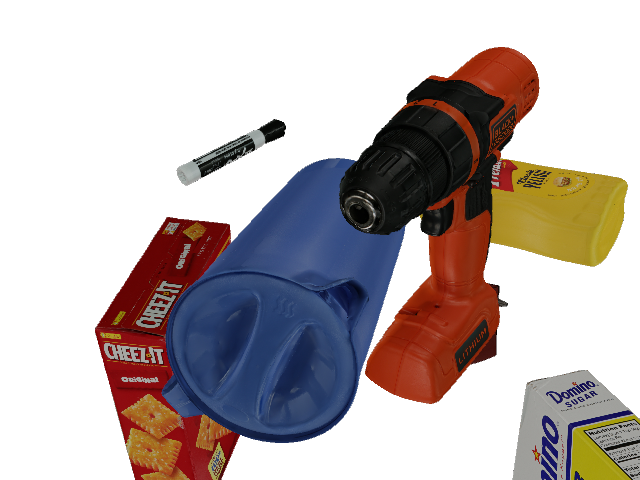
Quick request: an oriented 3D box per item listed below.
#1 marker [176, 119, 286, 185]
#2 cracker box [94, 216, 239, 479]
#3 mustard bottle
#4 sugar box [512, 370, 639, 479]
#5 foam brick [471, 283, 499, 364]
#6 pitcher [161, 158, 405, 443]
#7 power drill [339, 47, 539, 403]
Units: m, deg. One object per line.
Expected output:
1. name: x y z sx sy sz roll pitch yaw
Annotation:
1. marker: -0.082 -0.086 1.016 0.121 0.020 0.020 -30 15 -28
2. cracker box: -0.120 0.113 0.957 0.072 0.214 0.164 5 36 14
3. mustard bottle: 0.136 -0.033 0.841 0.192 0.058 0.096 13 33 25
4. sugar box: 0.155 0.148 0.511 0.048 0.093 0.176 -9 27 -22
5. foam brick: 0.150 0.083 1.111 0.053 0.078 0.051 11 16 40
6. pitcher: -0.019 0.034 0.800 0.149 0.145 0.242 10 27 12
7. power drill: 0.066 0.000 0.611 0.057 0.188 0.184 22 40 26
